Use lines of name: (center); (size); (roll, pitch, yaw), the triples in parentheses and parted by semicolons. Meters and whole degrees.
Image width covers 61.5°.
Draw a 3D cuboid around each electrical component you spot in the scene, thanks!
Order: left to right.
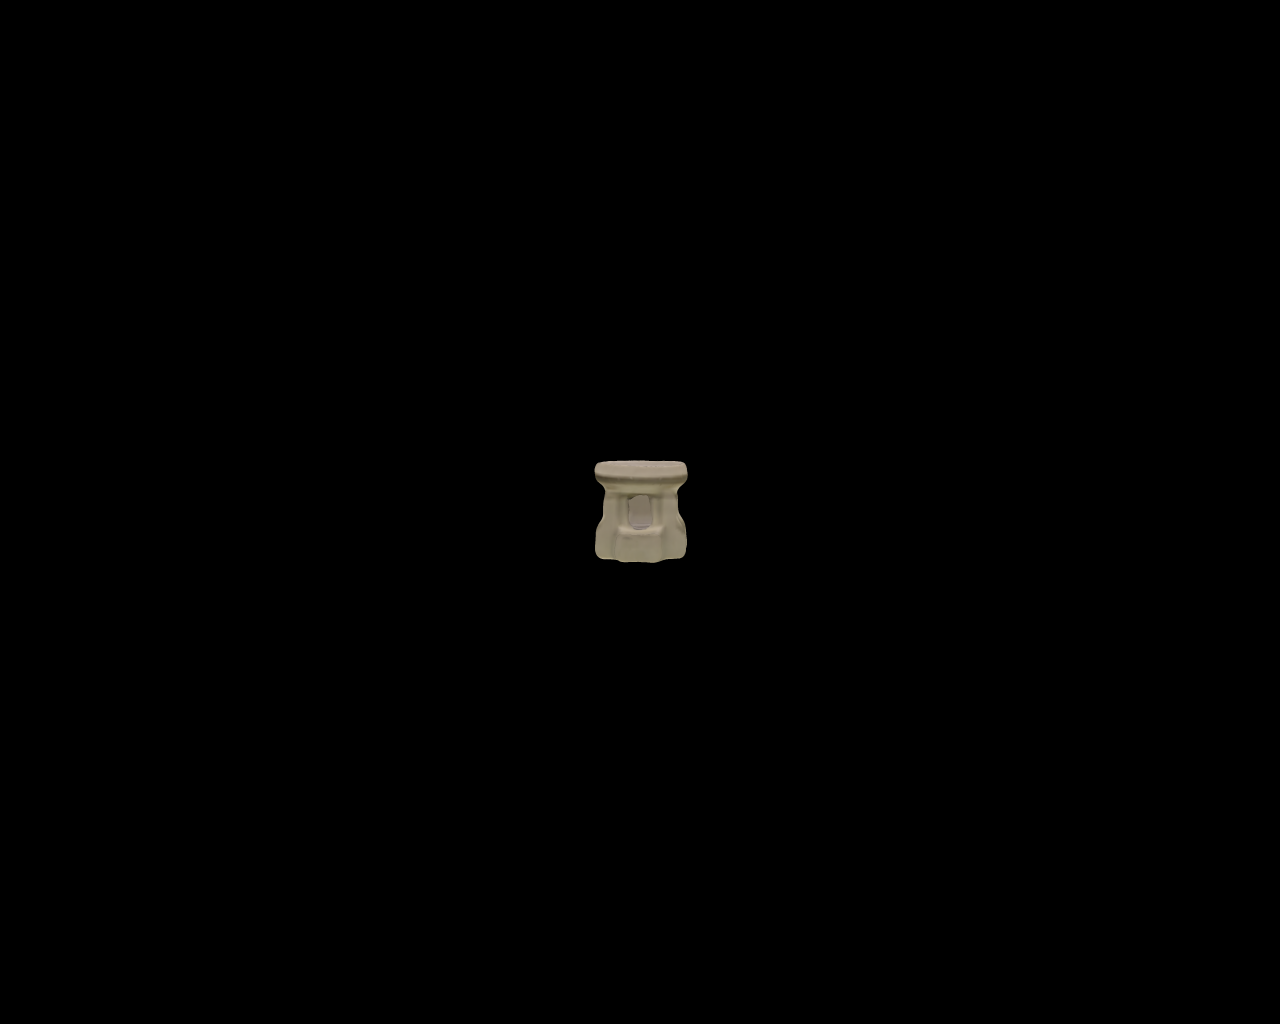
electrical component: (0.001, -0.003, 0.650); (0.058, 0.057, 0.078); (0, 7, 4)
